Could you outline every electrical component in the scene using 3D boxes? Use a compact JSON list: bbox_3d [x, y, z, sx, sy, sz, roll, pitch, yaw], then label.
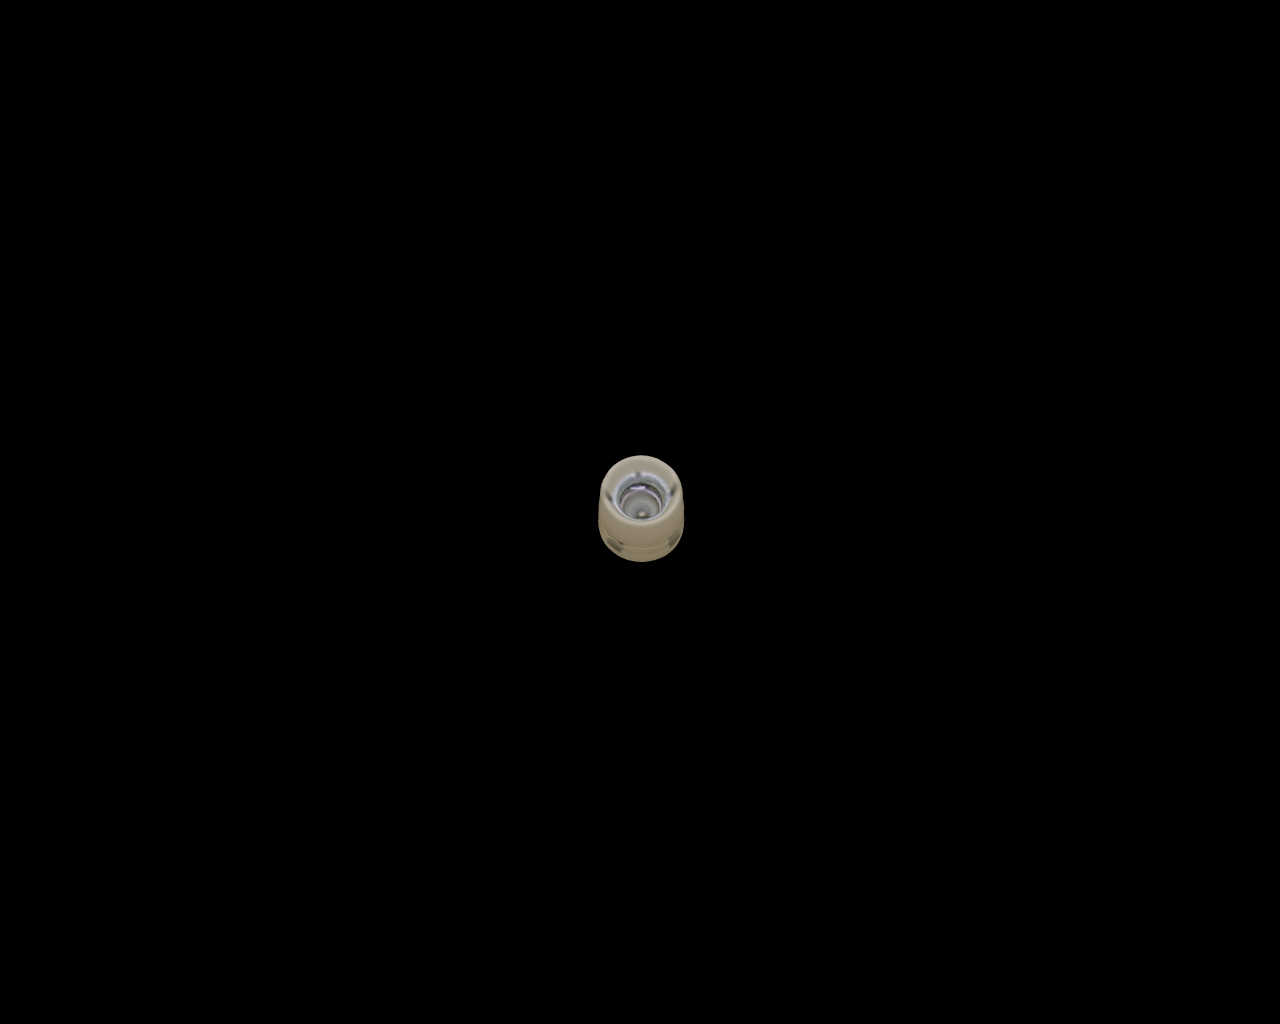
[{"bbox_3d":[0.001,-0.003,0.650,0.055,0.055,0.047,0,-27,0],"label":"electrical component"}]
